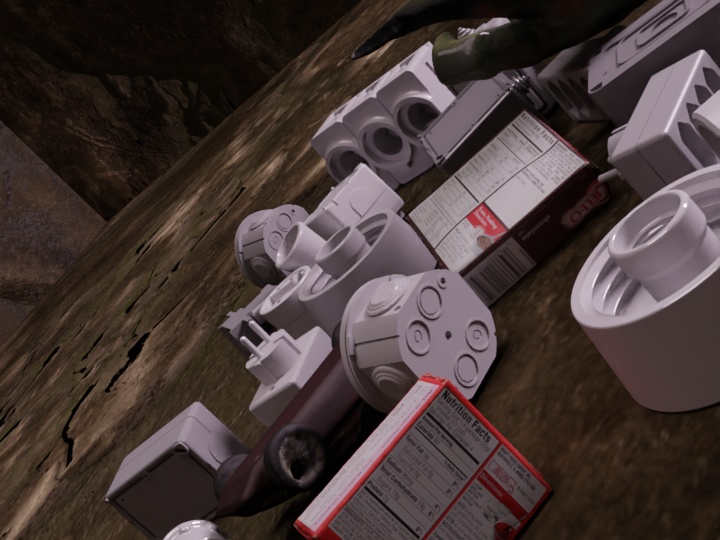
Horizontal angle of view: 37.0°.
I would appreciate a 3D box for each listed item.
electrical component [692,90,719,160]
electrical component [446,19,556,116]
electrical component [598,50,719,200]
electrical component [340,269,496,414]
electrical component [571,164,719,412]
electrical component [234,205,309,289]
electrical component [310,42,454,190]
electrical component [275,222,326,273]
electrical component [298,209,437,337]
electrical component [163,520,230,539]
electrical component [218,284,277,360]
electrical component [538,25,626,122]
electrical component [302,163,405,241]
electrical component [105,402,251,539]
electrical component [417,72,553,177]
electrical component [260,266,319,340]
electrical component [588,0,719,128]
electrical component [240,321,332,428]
[{"bbox_3d":[0.210,-0.068,0.482,0.074,0.052,0.138,-42,15,9],"label":"electrical component"},{"bbox_3d":[0.112,-0.161,0.893,0.062,0.096,0.061,-35,18,32],"label":"electrical component"},{"bbox_3d":[0.166,-0.070,0.606,0.076,0.047,0.083,-26,23,48],"label":"electrical component"},{"bbox_3d":[0.033,0.040,0.602,0.051,0.080,0.080,-16,31,50],"label":"electrical component"},{"bbox_3d":[0.141,0.000,0.461,0.108,0.060,0.108,-41,16,14],"label":"electrical component"},{"bbox_3d":[-0.078,-0.023,1.051,0.051,0.080,0.080,-17,31,50],"label":"electrical component"},{"bbox_3d":[0.034,-0.136,1.038,0.150,0.089,0.061,-30,21,43],"label":"electrical component"},{"bbox_3d":[-0.034,-0.008,0.922,0.044,0.065,0.044,-51,23,32],"label":"electrical component"},{"bbox_3d":[0.000,0.000,0.824,0.108,0.060,0.108,-40,16,14],"label":"electrical component"},{"bbox_3d":[-0.089,0.176,0.624,0.048,0.048,0.062,-48,22,-14],"label":"electrical component"},{"bbox_3d":[-0.085,0.047,0.957,0.064,0.042,0.081,-44,15,-14],"label":"electrical component"},{"bbox_3d":[0.184,-0.149,0.773,0.075,0.047,0.083,-45,15,-6],"label":"electrical component"},{"bbox_3d":[-0.009,-0.044,0.976,0.061,0.061,0.096,-51,9,-24],"label":"electrical component"},{"bbox_3d":[-0.131,0.148,0.766,0.096,0.061,0.061,-38,16,20],"label":"electrical component"},{"bbox_3d":[0.104,-0.109,0.836,0.096,0.061,0.061,-47,28,13],"label":"electrical component"},{"bbox_3d":[-0.046,0.032,0.883,0.055,0.047,0.055,-41,15,13],"label":"electrical component"},{"bbox_3d":[0.202,-0.130,0.657,0.113,0.057,0.078,-36,17,28],"label":"electrical component"},{"bbox_3d":[-0.053,0.068,0.751,0.047,0.076,0.065,-35,18,32],"label":"electrical component"}]
